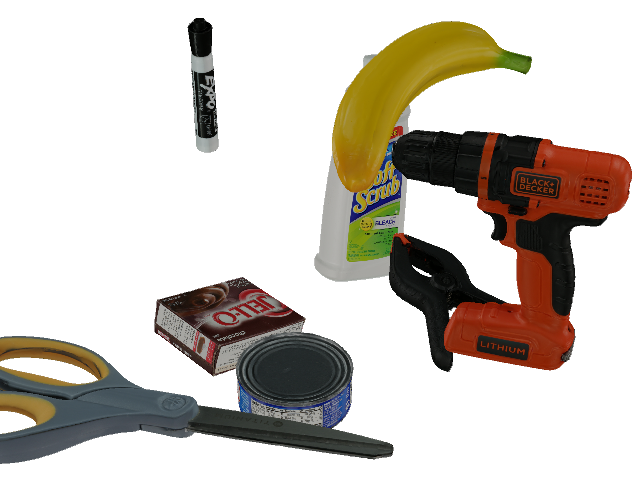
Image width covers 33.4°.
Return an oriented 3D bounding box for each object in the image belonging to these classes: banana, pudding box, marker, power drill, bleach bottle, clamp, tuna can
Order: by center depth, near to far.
[{"bbox_3d":[0.059,-0.097,0.675,0.070,0.037,0.197,32,49,26],"label":"banana"},{"bbox_3d":[-0.019,0.106,0.784,0.086,0.034,0.086,0,31,0],"label":"tuna can"},{"bbox_3d":[-0.093,-0.123,0.850,0.020,0.121,0.020,1,43,-1],"label":"marker"},{"bbox_3d":[0.143,0.005,0.853,0.185,0.188,0.057,11,29,17],"label":"power drill"},{"bbox_3d":[-0.085,0.078,0.997,0.090,0.039,0.113,30,31,35],"label":"pudding box"},{"bbox_3d":[0.130,0.052,1.033,0.120,0.039,0.171,-4,44,-27],"label":"clamp"},{"bbox_3d":[0.050,-0.083,1.211,0.102,0.251,0.068,-7,21,-24],"label":"bleach bottle"}]

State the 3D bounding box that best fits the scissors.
[{"bbox_3d":[-0.079,0.081,0.454,0.202,0.016,0.096,14,28,25],"label":"scissors"}]
